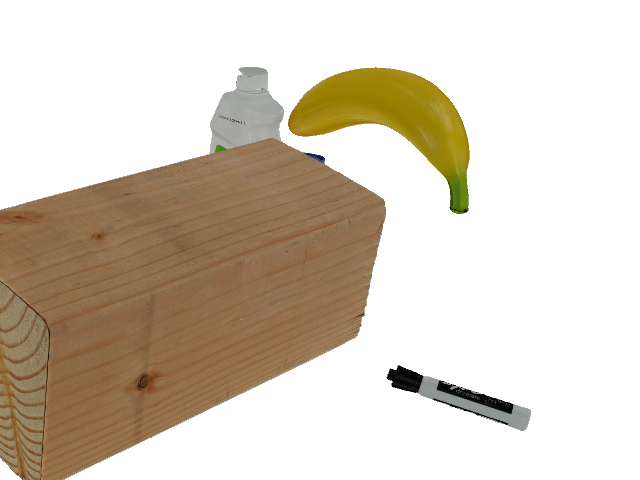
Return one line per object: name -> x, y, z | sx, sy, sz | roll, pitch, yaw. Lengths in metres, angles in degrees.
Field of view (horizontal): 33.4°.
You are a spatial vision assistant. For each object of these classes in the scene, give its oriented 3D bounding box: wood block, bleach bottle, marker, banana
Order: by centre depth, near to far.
wood block -> -0.072, 0.024, 0.521 | 0.090, 0.091, 0.205 | 31, 35, 33
banana -> 0.038, -0.080, 0.701 | 0.037, 0.070, 0.198 | 19, 8, -37
marker -> 0.114, 0.130, 0.884 | 0.121, 0.020, 0.020 | 18, 2, 6
bleach bottle -> -0.068, -0.049, 1.086 | 0.103, 0.251, 0.068 | 16, 25, 26

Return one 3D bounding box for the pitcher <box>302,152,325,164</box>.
pitcher -> -0.063, 0.008, 1.356 | 0.145, 0.243, 0.148 | 10, 14, 37
